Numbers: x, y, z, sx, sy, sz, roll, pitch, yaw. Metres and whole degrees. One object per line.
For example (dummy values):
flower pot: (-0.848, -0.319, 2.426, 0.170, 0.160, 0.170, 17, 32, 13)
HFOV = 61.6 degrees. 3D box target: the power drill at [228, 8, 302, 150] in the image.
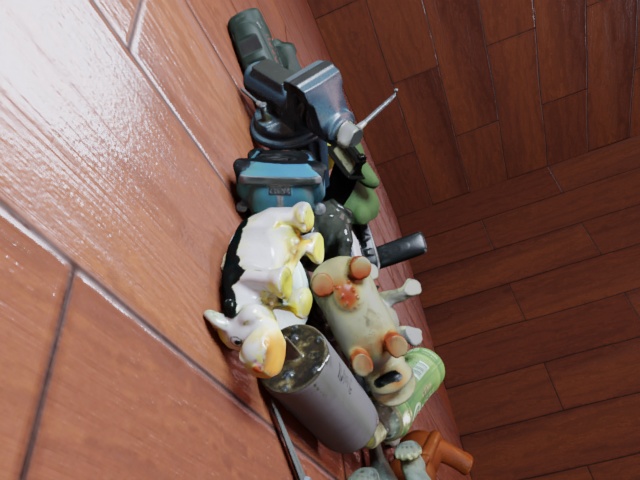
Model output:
power drill: (-0.076, -0.274, 0.933, 0.231, 0.086, 0.207, 65, 20, -13)

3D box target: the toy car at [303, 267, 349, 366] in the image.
toy car: (-0.001, 0.123, 0.693, 0.089, 0.053, 0.201, -95, 161, -60)

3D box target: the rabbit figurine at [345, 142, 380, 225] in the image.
rabbit figurine: (0.050, -0.118, 1.033, 0.159, 0.121, 0.170, -107, -173, -75)

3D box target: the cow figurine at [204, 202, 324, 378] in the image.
cow figurine: (-0.059, 0.043, 0.489, 0.068, 0.098, 0.167, 66, 31, -43)

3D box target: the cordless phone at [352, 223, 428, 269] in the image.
cordless phone: (0.122, -0.005, 1.126, 0.088, 0.184, 0.146, 27, 46, -67)

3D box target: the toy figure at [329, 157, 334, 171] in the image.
toy figure: (-0.010, -0.155, 0.956, 0.082, 0.089, 0.180, 24, -1, -17)

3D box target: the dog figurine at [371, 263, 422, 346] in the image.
dog figurine: (0.051, 0.126, 0.840, 0.190, 0.172, 0.121, 137, -29, -59)

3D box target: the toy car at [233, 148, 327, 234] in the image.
toy car: (-0.050, -0.056, 0.662, 0.162, 0.109, 0.102, -107, -159, -74)

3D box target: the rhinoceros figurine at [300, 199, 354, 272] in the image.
rhinoceros figurine: (-0.002, -0.002, 0.757, 0.190, 0.073, 0.112, 122, -29, -76)

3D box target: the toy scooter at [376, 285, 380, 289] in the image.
toy scooter: (0.104, 0.145, 1.085, 0.183, 0.075, 0.135, 64, 11, -9)

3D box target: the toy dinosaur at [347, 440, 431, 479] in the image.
toy dinosaur: (0.108, 0.381, 0.645, 0.405, 0.131, 0.192, -55, 138, -81)

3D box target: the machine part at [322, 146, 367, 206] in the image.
machine part: (0.032, -0.101, 0.859, 0.084, 0.039, 0.138, 50, -39, 28)

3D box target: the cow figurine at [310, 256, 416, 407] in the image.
cow figurine: (0.051, 0.110, 0.635, 0.194, 0.085, 0.127, 63, -4, -6)

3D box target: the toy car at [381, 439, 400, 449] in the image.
toy car: (0.097, 0.253, 0.926, 0.073, 0.056, 0.202, 48, 24, -46)

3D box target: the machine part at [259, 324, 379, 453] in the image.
machine part: (0.003, 0.163, 0.573, 0.079, 0.079, 0.243, -97, 165, -44)

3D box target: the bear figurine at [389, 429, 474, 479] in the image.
bear figurine: (0.170, 0.378, 0.857, 0.132, 0.120, 0.196, 38, 3, 9)

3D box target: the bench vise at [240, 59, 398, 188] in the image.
bench vise: (-0.016, -0.152, 0.777, 0.129, 0.224, 0.240, -48, 149, -28)

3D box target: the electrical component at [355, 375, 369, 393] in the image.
electrical component: (0.059, 0.231, 0.803, 0.075, 0.048, 0.119, -1, 71, -77)
